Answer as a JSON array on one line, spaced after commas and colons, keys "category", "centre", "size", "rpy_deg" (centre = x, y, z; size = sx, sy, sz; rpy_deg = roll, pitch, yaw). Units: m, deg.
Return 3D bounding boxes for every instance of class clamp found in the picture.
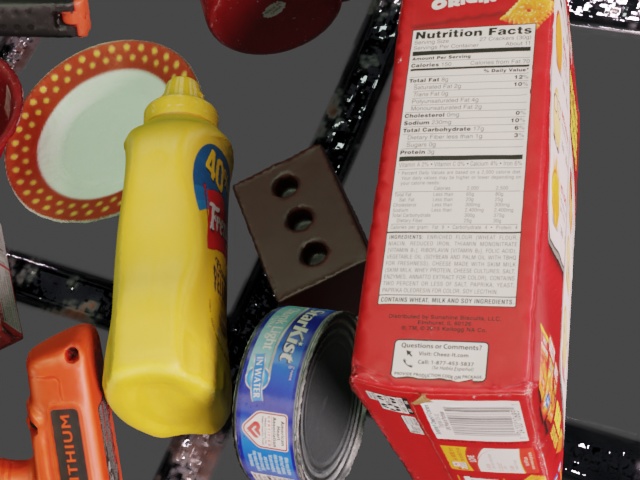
[{"category": "clamp", "centre": [-0.246, -0.175, 0.713], "size": [0.210, 0.036, 0.164], "rpy_deg": [28, 50, 25]}]

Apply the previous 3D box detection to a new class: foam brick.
[{"category": "foam brick", "centre": [-0.004, 0.001, 0.550], "size": [0.053, 0.051, 0.078], "rpy_deg": [-26, 58, 3]}]

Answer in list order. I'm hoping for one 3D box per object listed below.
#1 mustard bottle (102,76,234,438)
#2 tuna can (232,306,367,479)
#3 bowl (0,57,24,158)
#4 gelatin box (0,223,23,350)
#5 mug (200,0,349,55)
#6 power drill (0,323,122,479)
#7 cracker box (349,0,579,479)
[{"category": "mustard bottle", "centre": [-0.074, -0.003, 0.549], "size": [0.058, 0.096, 0.191], "rpy_deg": [-5, 61, 6]}, {"category": "tuna can", "centre": [-0.007, 0.073, 0.493], "size": [0.034, 0.086, 0.086], "rpy_deg": [5, 65, 23]}, {"category": "bowl", "centre": [-0.255, -0.057, 0.637], "size": [0.162, 0.055, 0.162], "rpy_deg": [1, 45, -1]}, {"category": "gelatin box", "centre": [-0.217, 0.032, 0.618], "size": [0.073, 0.030, 0.089], "rpy_deg": [-25, 58, 5]}, {"category": "mug", "centre": [-0.023, -0.164, 0.631], "size": [0.117, 0.093, 0.081], "rpy_deg": [-2, 61, -24]}, {"category": "power drill", "centre": [-0.194, 0.090, 0.503], "size": [0.187, 0.057, 0.184], "rpy_deg": [-9, 100, -2]}, {"category": "cracker box", "centre": [0.071, -0.009, 0.463], "size": [0.072, 0.164, 0.213], "rpy_deg": [1, 64, 17]}]
